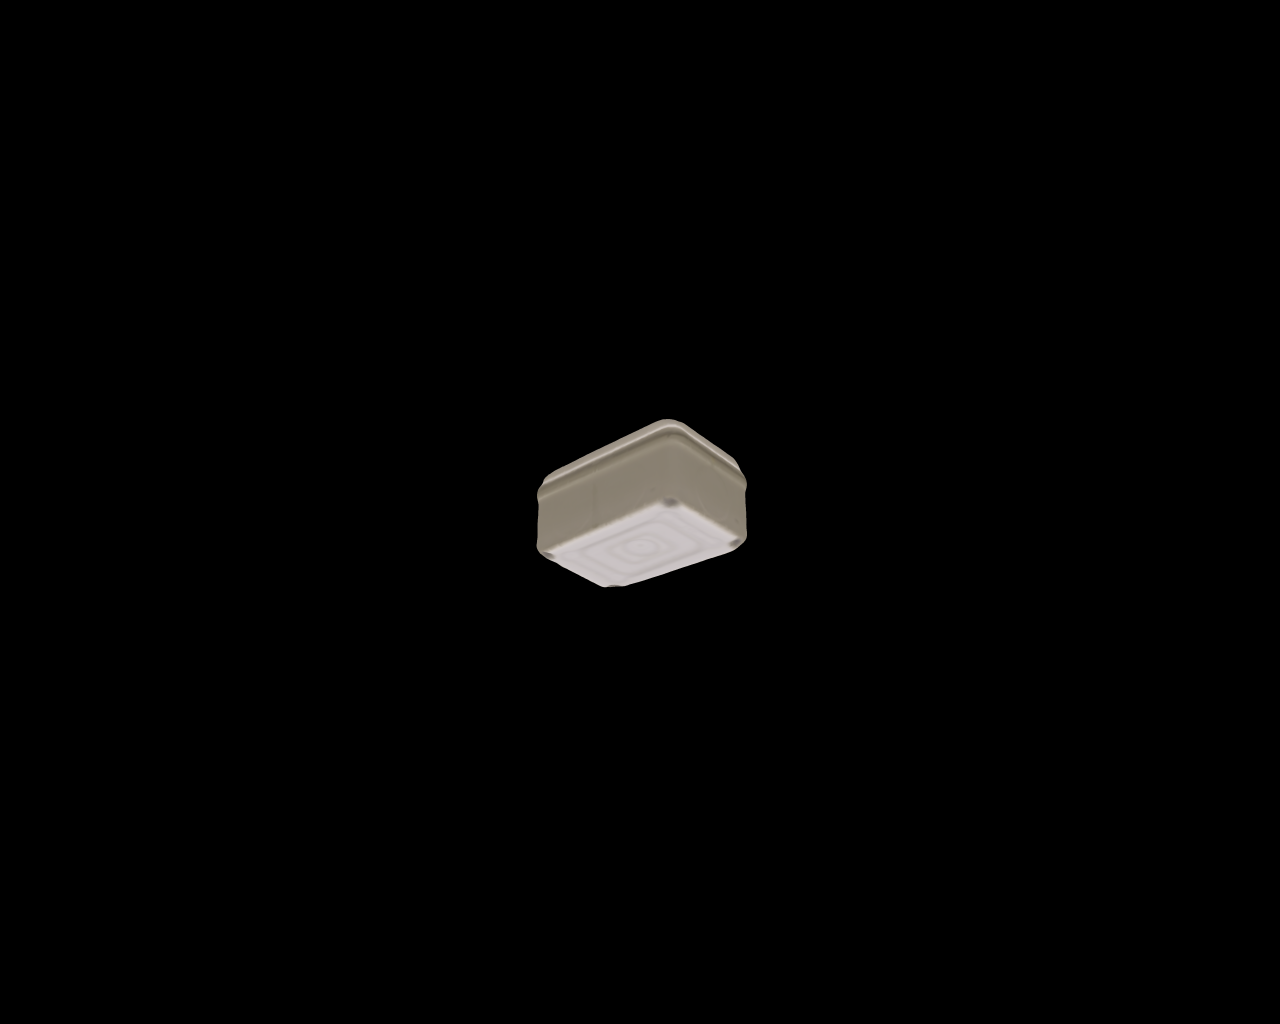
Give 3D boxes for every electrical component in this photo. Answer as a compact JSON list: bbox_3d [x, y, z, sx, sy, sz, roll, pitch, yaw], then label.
[{"bbox_3d":[0.001,-0.003,0.650,0.113,0.057,0.078,-22,-36,34],"label":"electrical component"}]
